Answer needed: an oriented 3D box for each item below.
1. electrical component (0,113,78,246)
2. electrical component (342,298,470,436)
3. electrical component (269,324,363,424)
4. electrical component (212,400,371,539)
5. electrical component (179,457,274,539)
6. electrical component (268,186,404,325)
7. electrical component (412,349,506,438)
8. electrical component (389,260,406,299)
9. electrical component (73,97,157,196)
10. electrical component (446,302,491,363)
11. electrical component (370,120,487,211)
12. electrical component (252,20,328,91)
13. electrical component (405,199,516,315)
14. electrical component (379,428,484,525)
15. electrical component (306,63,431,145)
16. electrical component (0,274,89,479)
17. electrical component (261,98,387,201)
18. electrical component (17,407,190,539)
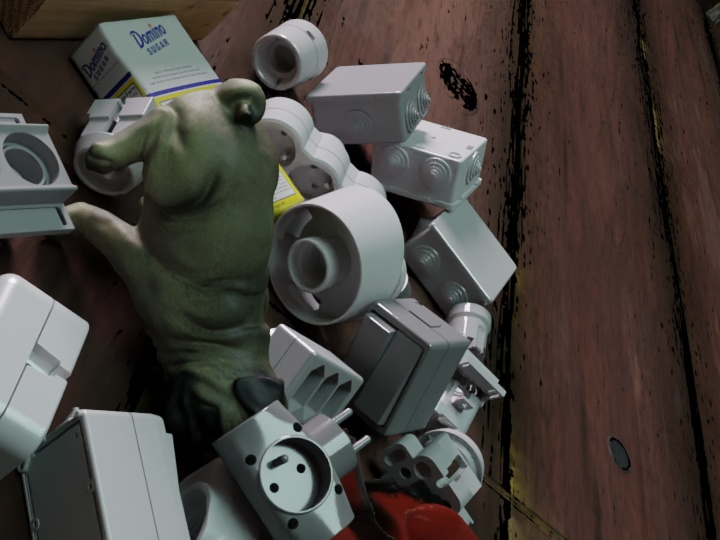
[{"bbox_3d":[-0.225,-0.044,0.581,0.121,0.063,0.078,-9,68,-56],"label":"electrical component"},{"bbox_3d":[0.023,0.075,0.780,0.062,0.096,0.061,37,21,31],"label":"electrical component"},{"bbox_3d":[-0.050,0.064,0.724,0.077,0.047,0.066,36,0,37],"label":"electrical component"},{"bbox_3d":[-0.029,0.106,0.596,0.079,0.044,0.077,-32,87,-29],"label":"electrical component"},{"bbox_3d":[-0.078,0.156,0.597,0.059,0.054,0.095,36,36,-28],"label":"electrical component"},{"bbox_3d":[-0.019,-0.009,0.794,0.064,0.099,0.099,-16,73,-51],"label":"electrical component"},{"bbox_3d":[0.067,0.099,0.834,0.042,0.081,0.063,45,55,-15],"label":"electrical component"},{"bbox_3d":[0.000,0.000,0.845,0.078,0.058,0.057,44,18,33],"label":"electrical component"},{"bbox_3d":[-0.160,-0.083,0.715,0.048,0.066,0.055,74,23,-43],"label":"electrical component"},{"bbox_3d":[0.093,0.058,0.937,0.040,0.040,0.046,38,41,-25],"label":"electrical component"},{"bbox_3d":[0.064,-0.102,0.999,0.100,0.048,0.100,18,27,17],"label":"electrical component"},{"bbox_3d":[-0.063,-0.188,0.948,0.055,0.055,0.047,52,35,-5],"label":"electrical component"},{"bbox_3d":[0.089,-0.010,0.986,0.099,0.048,0.100,53,31,-4],"label":"electrical component"},{"bbox_3d":[0.056,0.150,0.780,0.078,0.058,0.057,56,34,2],"label":"electrical component"},{"bbox_3d":[0.010,-0.149,0.968,0.099,0.100,0.048,-57,143,-57],"label":"electrical component"},{"bbox_3d":[-0.187,0.051,0.550,0.059,0.054,0.095,39,35,-24],"label":"electrical component"},{"bbox_3d":[-0.033,-0.089,0.893,0.138,0.052,0.073,43,33,-18],"label":"electrical component"},{"bbox_3d":[-0.131,0.116,0.556,0.061,0.062,0.096,13,50,-48],"label":"electrical component"}]
